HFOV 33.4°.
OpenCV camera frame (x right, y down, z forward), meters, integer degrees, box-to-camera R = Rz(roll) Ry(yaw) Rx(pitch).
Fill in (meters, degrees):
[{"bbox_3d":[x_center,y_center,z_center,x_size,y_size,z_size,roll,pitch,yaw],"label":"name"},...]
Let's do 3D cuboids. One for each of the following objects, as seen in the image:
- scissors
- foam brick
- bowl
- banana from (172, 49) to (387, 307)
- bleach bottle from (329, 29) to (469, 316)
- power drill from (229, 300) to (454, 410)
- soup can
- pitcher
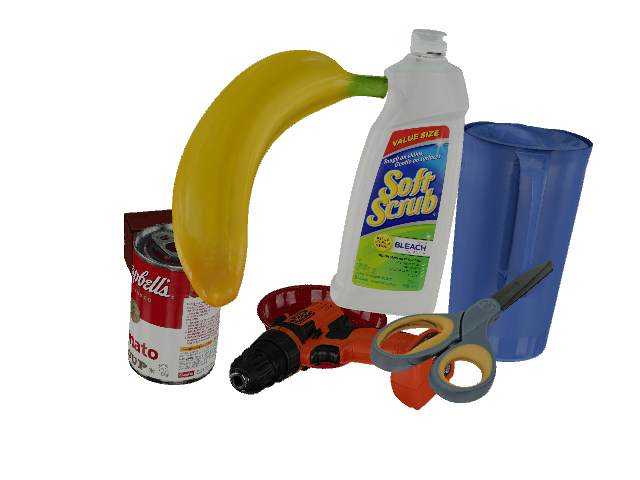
[{"bbox_3d":[0.129,0.065,0.782,0.201,0.016,0.096,-16,41,-30],"label":"scissors"},{"bbox_3d":[-0.163,0.001,1.114,0.078,0.051,0.053,-5,23,-18],"label":"foam brick"},{"bbox_3d":[0.000,0.113,1.326,0.162,0.055,0.162,5,23,-2],"label":"bowl"},{"bbox_3d":[-0.031,-0.046,0.532,0.070,0.037,0.197,19,46,16],"label":"banana"},{"bbox_3d":[0.072,-0.061,0.947,0.102,0.251,0.068,7,19,3],"label":"bleach bottle"},{"bbox_3d":[0.025,0.115,1.054,0.188,0.057,0.184,9,23,28],"label":"power drill"},{"bbox_3d":[-0.107,0.047,0.791,0.068,0.102,0.068,7,27,-4],"label":"soup can"},{"bbox_3d":[0.200,0.003,1.119,0.148,0.243,0.145,-10,23,-40],"label":"pitcher"}]
